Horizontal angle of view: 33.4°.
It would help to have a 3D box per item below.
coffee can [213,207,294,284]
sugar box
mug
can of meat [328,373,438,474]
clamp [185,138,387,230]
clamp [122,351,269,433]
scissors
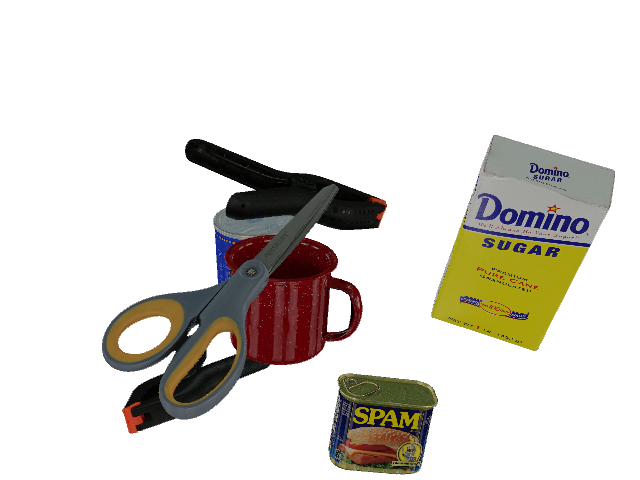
[{"bbox_3d":[-0.082,0.034,1.369,0.103,0.140,0.103,-1,26,0],"label":"coffee can"},{"bbox_3d":[0.149,0.007,0.810,0.093,0.048,0.176,17,-39,6],"label":"sugar box"},{"bbox_3d":[-0.022,0.052,0.884,0.117,0.081,0.093,8,24,12],"label":"mug"},{"bbox_3d":[0.062,0.190,1.100,0.102,0.084,0.057,7,19,-7],"label":"can of meat"},{"bbox_3d":[-0.025,-0.042,1.062,0.209,0.036,0.165,14,20,-20],"label":"clamp"},{"bbox_3d":[-0.131,0.149,1.120,0.120,0.039,0.171,-10,19,35],"label":"clamp"},{"bbox_3d":[-0.064,0.024,0.666,0.096,0.201,0.016,12,-42,14],"label":"scissors"}]
